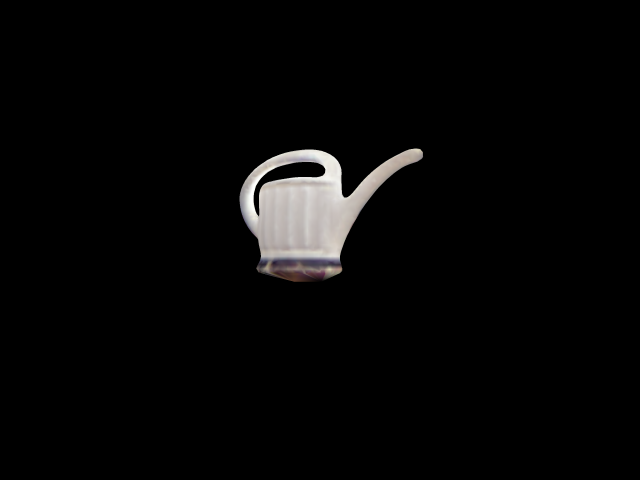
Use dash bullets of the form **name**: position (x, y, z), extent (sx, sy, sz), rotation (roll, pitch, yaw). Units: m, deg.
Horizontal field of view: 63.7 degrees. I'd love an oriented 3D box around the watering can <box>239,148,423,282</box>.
- **watering can**: position (0.003, -0.043, 0.850), extent (0.347, 0.225, 0.104), rotation (-2, -4, 32)
